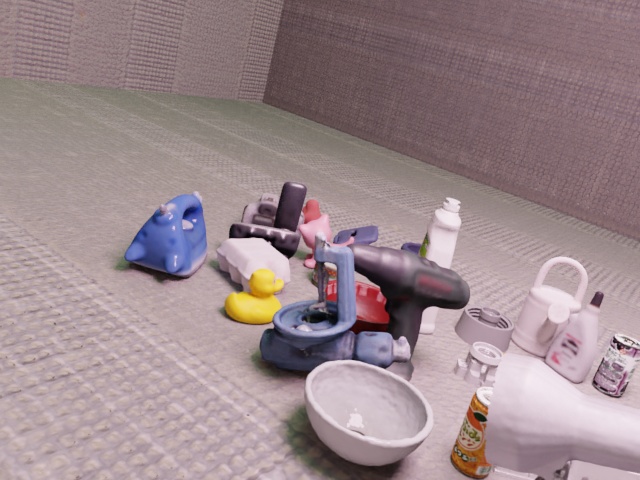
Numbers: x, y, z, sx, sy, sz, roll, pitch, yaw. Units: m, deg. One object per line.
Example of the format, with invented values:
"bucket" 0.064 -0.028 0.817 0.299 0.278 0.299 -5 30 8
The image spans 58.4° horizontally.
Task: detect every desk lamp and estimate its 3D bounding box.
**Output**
"desk lamp" 0.257 0.248 0.604 0.202 0.213 0.118 24 21 25

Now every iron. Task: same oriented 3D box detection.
"iron" -0.265 -0.029 1.092 0.118 0.141 0.258 16 19 3

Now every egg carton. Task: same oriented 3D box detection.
"egg carton" -0.126 0.048 1.094 0.107 0.069 0.149 -2 25 -40

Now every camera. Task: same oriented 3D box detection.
"camera" -0.110 -0.060 1.363 0.143 0.101 0.136 12 19 -8

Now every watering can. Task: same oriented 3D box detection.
"watering can" 0.458 0.129 1.121 0.101 0.194 0.172 12 19 -7

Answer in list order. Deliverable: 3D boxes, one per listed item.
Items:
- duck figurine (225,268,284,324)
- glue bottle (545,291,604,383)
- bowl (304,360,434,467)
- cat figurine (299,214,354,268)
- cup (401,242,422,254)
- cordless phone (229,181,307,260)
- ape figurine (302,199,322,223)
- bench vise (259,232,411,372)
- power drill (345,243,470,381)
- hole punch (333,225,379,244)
"duck figurine" -0.107 0.089 0.968 0.105 0.086 0.077 1 24 -36
"glue bottle" 0.478 0.171 1.050 0.037 0.173 0.077 -1 24 -38
"bowl" 0.053 0.227 0.719 0.167 0.075 0.167 14 19 -5
"cat figurine" 0.011 0.004 1.247 0.128 0.118 0.067 14 19 -3
"cup" 0.204 0.065 1.258 0.091 0.095 0.118 28 23 33
"cordless phone" -0.106 -0.043 1.188 0.148 0.185 0.094 9 20 -16
"ape figurine" -0.024 -0.059 1.436 0.078 0.092 0.076 3 23 -32
"bench vise" 0.032 0.104 0.826 0.207 0.220 0.121 12 19 -10
"power drill" 0.115 0.112 0.885 0.230 0.208 0.075 6 21 -24
"hole punch" 0.082 0.006 1.338 0.101 0.091 0.108 15 19 -1
